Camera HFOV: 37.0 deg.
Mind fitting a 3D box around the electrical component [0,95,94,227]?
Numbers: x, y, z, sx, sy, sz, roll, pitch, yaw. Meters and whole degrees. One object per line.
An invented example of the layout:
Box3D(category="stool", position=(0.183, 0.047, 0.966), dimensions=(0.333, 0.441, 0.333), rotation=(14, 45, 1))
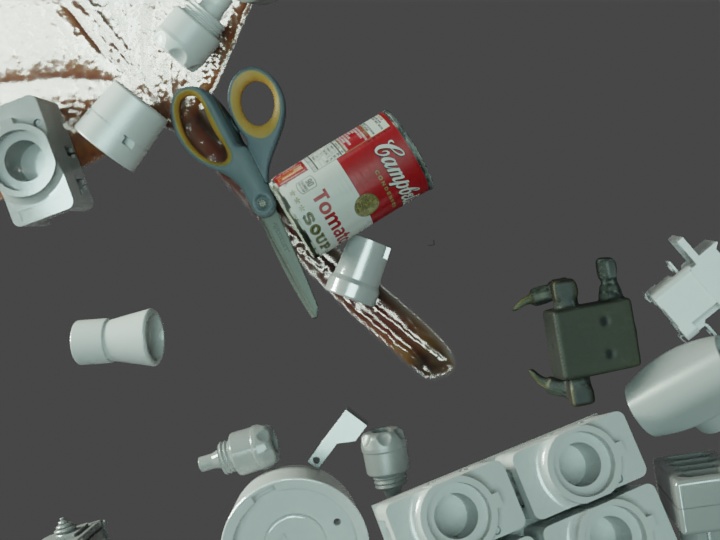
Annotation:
Box3D(category="electrical component", position=(-0.248, -0.082, 0.817), dimensions=(0.050, 0.056, 0.089), rotation=(-20, 91, 5))

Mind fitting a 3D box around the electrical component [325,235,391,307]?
Box3D(category="electrical component", position=(0.000, 0.000, 0.809), dimensions=(0.040, 0.040, 0.046), rotation=(21, 89, 4))

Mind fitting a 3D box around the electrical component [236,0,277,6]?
Box3D(category="electrical component", position=(-0.084, -0.217, 0.791), dimensions=(0.040, 0.078, 0.040), rotation=(3, 100, 17))

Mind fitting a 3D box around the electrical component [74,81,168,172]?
Box3D(category="electrical component", position=(-0.179, -0.110, 0.812), dimensions=(0.055, 0.055, 0.047), rotation=(38, 91, 2))

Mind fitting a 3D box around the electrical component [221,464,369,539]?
Box3D(category="electrical component", position=(-0.049, 0.199, 0.807), dimensions=(0.108, 0.060, 0.108), rotation=(0, 97, -4))

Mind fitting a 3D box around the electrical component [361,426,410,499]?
Box3D(category="electrical component", position=(0.022, 0.151, 0.816), dimensions=(0.035, 0.035, 0.061), rotation=(-10, 94, 5))

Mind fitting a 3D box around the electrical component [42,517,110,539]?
Box3D(category="electrical component", position=(-0.223, 0.238, 0.825), dimensions=(0.061, 0.062, 0.096), rotation=(-18, 91, 5))

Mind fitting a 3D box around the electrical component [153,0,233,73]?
Box3D(category="electrical component", position=(-0.122, -0.184, 0.810), dimensions=(0.043, 0.043, 0.062), rotation=(41, 93, 2))

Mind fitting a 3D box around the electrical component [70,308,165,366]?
Box3D(category="electrical component", position=(-0.188, 0.054, 0.826), dimensions=(0.065, 0.044, 0.044), rotation=(-5, 92, 10))

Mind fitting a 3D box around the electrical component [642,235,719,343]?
Box3D(category="electrical component", position=(0.247, 0.016, 0.788), dimensions=(0.064, 0.042, 0.081), rotation=(-40, 88, 7))

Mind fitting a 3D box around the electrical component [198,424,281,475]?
Box3D(category="electrical component", position=(-0.094, 0.141, 0.825), dimensions=(0.061, 0.035, 0.035), rotation=(-17, 91, 8))

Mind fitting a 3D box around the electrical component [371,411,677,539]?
Box3D(category="electrical component", position=(0.117, 0.182, 0.762), dimensions=(0.186, 0.060, 0.105), rotation=(-20, 81, -12))

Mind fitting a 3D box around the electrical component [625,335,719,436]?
Box3D(category="electrical component", position=(0.249, 0.094, 0.786), dimensions=(0.077, 0.043, 0.079), rotation=(-36, 122, 29))

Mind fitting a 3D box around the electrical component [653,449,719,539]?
Box3D(category="electrical component", position=(0.247, 0.177, 0.774), dimensions=(0.047, 0.083, 0.075), rotation=(-9, 91, 5))
